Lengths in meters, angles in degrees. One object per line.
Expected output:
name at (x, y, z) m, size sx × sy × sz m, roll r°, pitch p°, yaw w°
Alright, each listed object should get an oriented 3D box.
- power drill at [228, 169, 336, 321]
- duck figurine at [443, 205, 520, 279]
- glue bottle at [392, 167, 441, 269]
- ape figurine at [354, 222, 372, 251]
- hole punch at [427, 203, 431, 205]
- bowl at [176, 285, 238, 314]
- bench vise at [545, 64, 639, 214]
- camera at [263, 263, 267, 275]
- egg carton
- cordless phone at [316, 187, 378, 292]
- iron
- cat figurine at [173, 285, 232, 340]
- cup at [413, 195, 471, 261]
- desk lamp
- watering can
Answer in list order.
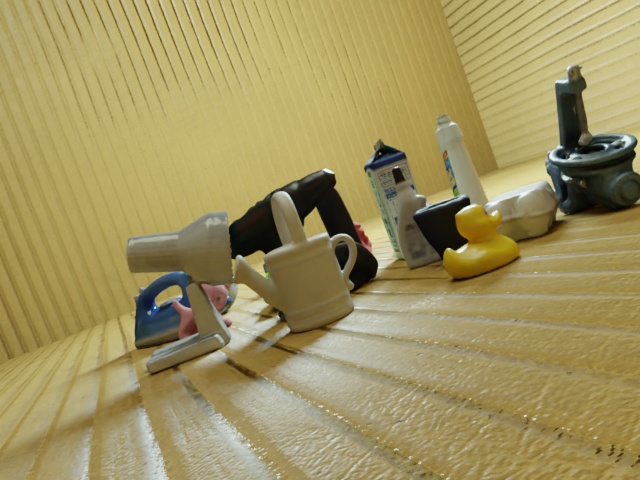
power drill at (-0.045, 0.016, 0.936) m, size 0.229 × 0.208 × 0.076 m, roll -19°, pitch 3°, yaw 23°
duck figurine at (0.205, -0.002, 0.760) m, size 0.105 × 0.086 × 0.077 m, roll -21°, pitch 3°, yaw -15°
glue bottle at (0.159, -0.043, 0.973) m, size 0.078 × 0.173 × 0.037 m, roll -19°, pitch 3°, yaw 17°
ape figurine at (0.097, -0.003, 1.474) m, size 0.076 × 0.092 × 0.078 m, roll -17°, pitch 4°, yaw 45°
hole punch at (0.277, -0.066, 1.417) m, size 0.101 × 0.091 × 0.109 m, roll -20°, pitch 3°, yaw 13°
bowl at (-0.262, 0.146, 1.349) m, size 0.167 × 0.075 × 0.167 m, roll -20°, pitch 3°, yaw 1°
bench vise at (0.389, -0.149, 0.891) m, size 0.122 × 0.220 × 0.207 m, roll -21°, pitch 3°, yaw -19°
camera at (-0.062, 0.052, 1.461) m, size 0.136 × 0.101 × 0.143 m, roll -20°, pitch 3°, yaw 13°
egg carton at (0.319, -0.043, 0.904) m, size 0.107 × 0.069 × 0.151 m, roll -19°, pitch 3°, yaw 30°
cordless phone at (0.009, 0.004, 1.024) m, size 0.147 × 0.185 × 0.094 m, roll -19°, pitch 4°, yaw 29°
iron at (-0.327, 0.141, 1.237) m, size 0.257 × 0.141 × 0.119 m, roll -19°, pitch 3°, yaw 23°
cat figurine at (-0.221, 0.122, 1.089) m, size 0.127 × 0.118 × 0.067 m, roll -20°, pitch 3°, yaw 15°
cup at (0.206, -0.015, 0.908) m, size 0.091 × 0.095 × 0.118 m, roll -19°, pitch 3°, yaw 20°
desk lamp at (-0.212, 0.076, 0.929) m, size 0.203 × 0.213 × 0.118 m, roll -21°, pitch 3°, yaw -9°
watering can at (-0.036, 0.027, 0.812) m, size 0.173 × 0.194 × 0.100 m, roll -22°, pitch 4°, yaw -34°
